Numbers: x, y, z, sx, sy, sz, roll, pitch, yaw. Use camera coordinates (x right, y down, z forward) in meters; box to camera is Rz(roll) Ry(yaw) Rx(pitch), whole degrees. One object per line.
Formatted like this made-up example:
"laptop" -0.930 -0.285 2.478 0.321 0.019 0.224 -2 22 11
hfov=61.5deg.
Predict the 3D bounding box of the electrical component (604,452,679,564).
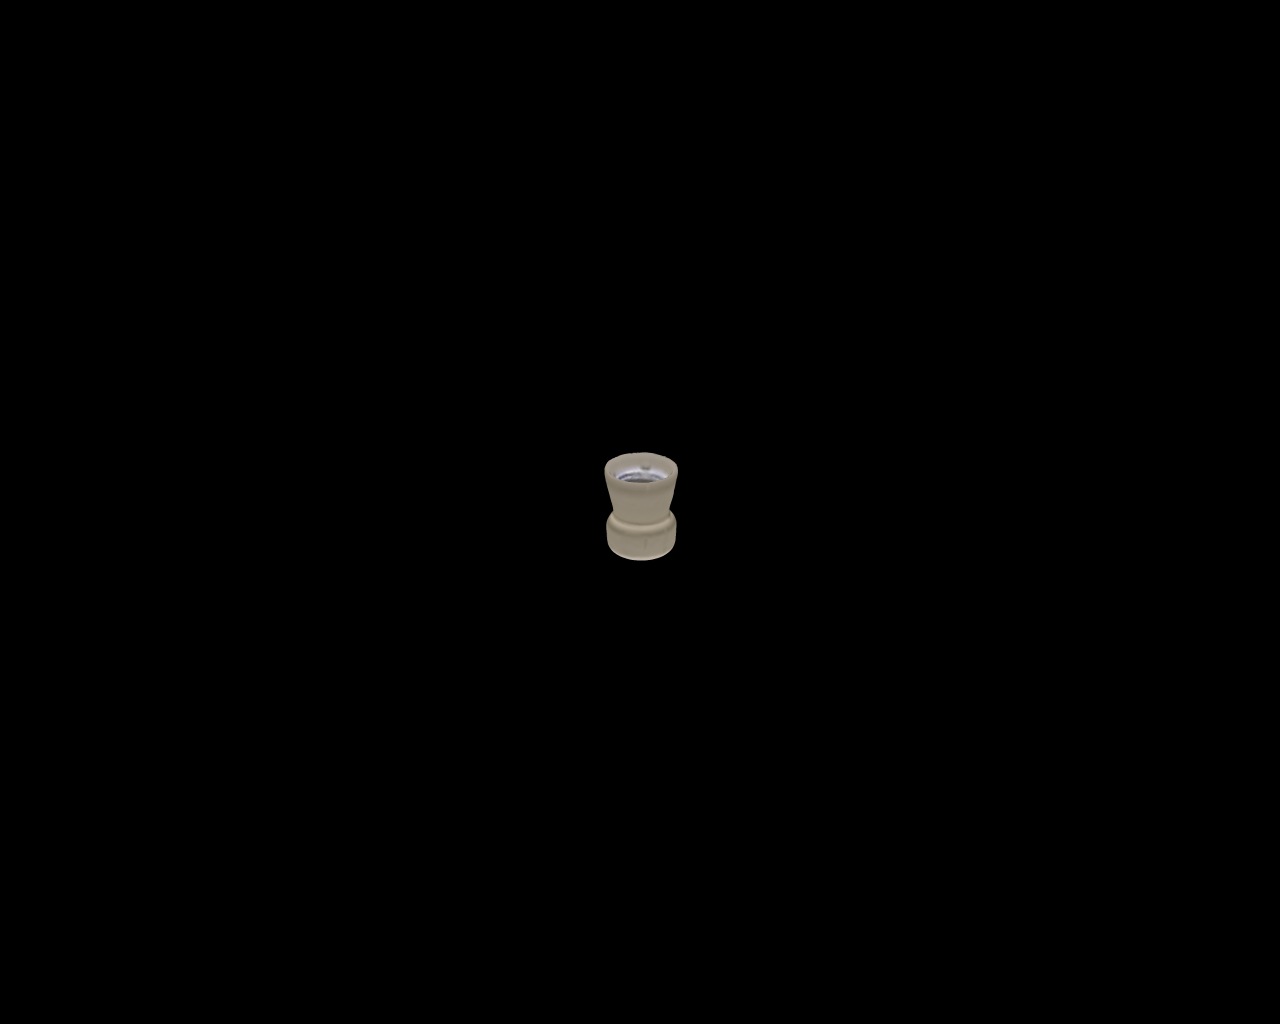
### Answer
"electrical component" 0.001 -0.003 0.650 0.045 0.055 0.045 0 27 0
